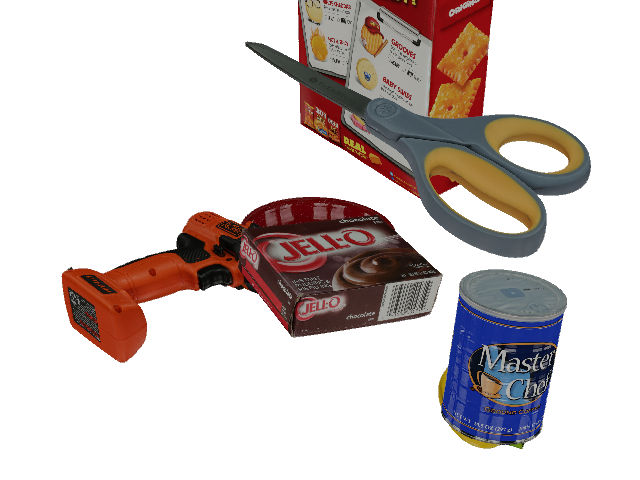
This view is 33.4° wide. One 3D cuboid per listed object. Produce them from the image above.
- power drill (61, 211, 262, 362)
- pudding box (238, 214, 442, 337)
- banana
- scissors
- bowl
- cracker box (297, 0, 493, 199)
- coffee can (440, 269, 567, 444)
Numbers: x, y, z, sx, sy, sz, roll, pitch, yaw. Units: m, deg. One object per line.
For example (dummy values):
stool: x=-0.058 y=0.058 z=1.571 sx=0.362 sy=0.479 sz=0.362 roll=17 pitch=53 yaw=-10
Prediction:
power drill: x=-0.111 y=0.040 z=0.920 sx=0.187 sy=0.057 sz=0.185 roll=-21 pitch=29 yaw=-35
pudding box: x=0.012 y=0.021 z=0.731 sx=0.113 sy=0.039 sz=0.090 roll=-5 pitch=32 yaw=-29
banana: x=0.176 y=0.198 z=1.281 sx=0.069 sy=0.037 sz=0.198 roll=9 pitch=21 yaw=-16
scissors: x=0.053 y=-0.064 z=0.541 sx=0.096 sy=0.016 sz=0.202 roll=-24 pitch=51 yaw=-23
bowl: x=-0.004 y=0.012 z=1.109 sx=0.162 sy=0.055 sz=0.162 roll=2 pitch=28 yaw=-1
cracker box: x=0.057 y=-0.163 z=0.859 sx=0.072 sy=0.214 sz=0.164 roll=-26 pitch=43 yaw=-30
coffee can: x=0.178 y=0.112 z=1.044 sx=0.103 sy=0.140 sz=0.103 roll=5 pitch=23 yaw=-2
